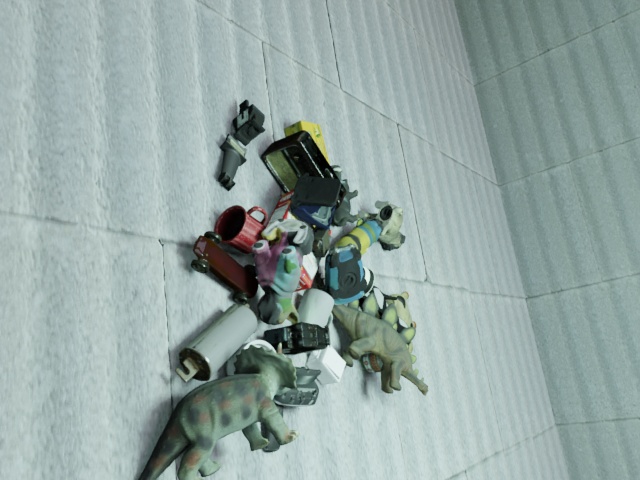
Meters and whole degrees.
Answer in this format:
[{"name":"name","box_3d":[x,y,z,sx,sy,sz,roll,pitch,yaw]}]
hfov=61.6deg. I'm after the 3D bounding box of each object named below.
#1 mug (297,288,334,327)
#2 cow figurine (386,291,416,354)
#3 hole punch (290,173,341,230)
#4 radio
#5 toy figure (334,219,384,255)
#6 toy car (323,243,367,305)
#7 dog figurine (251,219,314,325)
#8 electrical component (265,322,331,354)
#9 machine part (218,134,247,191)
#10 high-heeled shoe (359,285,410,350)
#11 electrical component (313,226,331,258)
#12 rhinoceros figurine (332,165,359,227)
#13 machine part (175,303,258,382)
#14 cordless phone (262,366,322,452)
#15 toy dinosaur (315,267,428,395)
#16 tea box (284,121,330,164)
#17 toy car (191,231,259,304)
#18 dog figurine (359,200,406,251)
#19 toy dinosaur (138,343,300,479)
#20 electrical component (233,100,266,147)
[{"name":"mug","box_3d":[-0.014,0.194,1.347,0.109,0.081,0.107,53,49,-37]},{"name":"cow figurine","box_3d":[0.247,0.263,1.668,0.127,0.086,0.195,0,77,-61]},{"name":"hole punch","box_3d":[-0.011,-0.096,1.346,0.092,0.116,0.142,92,11,-46]},{"name":"radio","box_3d":[-0.038,-0.169,1.430,0.229,0.131,0.073,55,35,-23]},{"name":"toy figure","box_3d":[0.114,-0.005,1.573,0.180,0.082,0.089,-36,151,-29]},{"name":"toy car","box_3d":[0.052,0.079,1.392,0.109,0.103,0.161,-17,114,-20]},{"name":"dog figurine","box_3d":[-0.082,0.084,1.206,0.191,0.109,0.219,-55,151,-52]},{"name":"electrical component","box_3d":[-0.058,0.226,1.228,0.134,0.115,0.058,19,58,-51]},{"name":"machine part","box_3d":[-0.211,-0.184,1.281,0.084,0.039,0.139,46,39,-45]},{"name":"high-heeled shoe","box_3d":[0.176,0.251,1.561,0.145,0.086,0.249,7,63,-24]},{"name":"electrical component","box_3d":[-0.003,-0.003,1.354,0.102,0.045,0.078,-65,156,-45]},{"name":"rhinoceros figurine","box_3d":[0.054,-0.129,1.603,0.112,0.073,0.190,9,69,-42]},{"name":"machine part","box_3d":[-0.199,0.201,1.075,0.079,0.079,0.243,63,34,-12]},{"name":"cordless phone","box_3d":[-0.068,0.372,1.194,0.146,0.089,0.184,22,68,-49]},{"name":"toy dinosaur","box_3d":[0.134,0.254,1.453,0.471,0.105,0.198,42,56,-9]},{"name":"tea box","box_3d":[-0.032,-0.246,1.533,0.098,0.068,0.169,-6,81,-56]},{"name":"toy car","box_3d":[-0.204,0.062,1.156,0.202,0.053,0.089,45,52,-40]},{"name":"dog figurine","box_3d":[0.239,-0.040,1.732,0.190,0.172,0.121,23,67,-40]},{"name":"toy dinosaur","box_3d":[-0.180,0.314,0.968,0.405,0.131,0.192,-15,78,-38]},{"name":"electrical component","box_3d":[-0.179,-0.298,1.343,0.047,0.075,0.119,41,23,-36]}]
